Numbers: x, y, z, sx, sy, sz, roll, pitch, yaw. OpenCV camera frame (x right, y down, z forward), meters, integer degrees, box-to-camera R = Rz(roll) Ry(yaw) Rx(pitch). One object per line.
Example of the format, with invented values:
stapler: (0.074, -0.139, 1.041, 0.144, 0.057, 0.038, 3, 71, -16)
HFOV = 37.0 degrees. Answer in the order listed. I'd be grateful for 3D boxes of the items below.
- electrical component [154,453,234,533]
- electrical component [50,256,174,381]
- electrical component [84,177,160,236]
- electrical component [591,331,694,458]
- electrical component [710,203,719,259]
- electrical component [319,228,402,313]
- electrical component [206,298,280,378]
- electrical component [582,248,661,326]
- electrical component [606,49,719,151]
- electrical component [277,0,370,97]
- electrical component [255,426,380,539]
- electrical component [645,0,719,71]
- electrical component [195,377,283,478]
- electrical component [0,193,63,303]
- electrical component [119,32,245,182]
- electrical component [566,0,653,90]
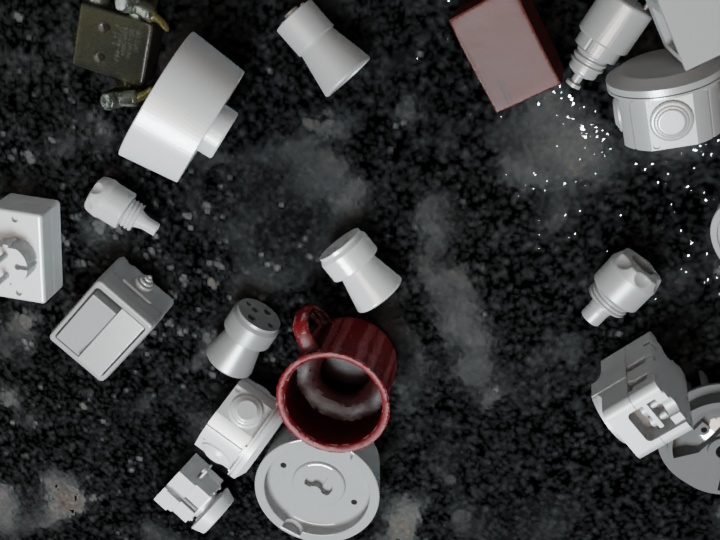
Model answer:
electrical component: (-0.150, 0.209, 0.993, 0.055, 0.048, 0.066, 43, 115, 0)
electrical component: (-0.210, 0.039, 0.920, 0.062, 0.061, 0.096, 42, 115, -8)
electrical component: (-0.195, -0.049, 0.893, 0.061, 0.035, 0.035, 32, 116, -6)
electrical component: (0.219, 0.098, 0.840, 0.056, 0.089, 0.050, -36, 102, 23)
electrical component: (0.301, -0.026, 0.756, 0.108, 0.060, 0.108, 29, 149, 20)
electrical component: (0.000, 0.000, 0.868, 0.045, 0.045, 0.055, -33, 103, 23)
electrical component: (-0.099, 0.058, 0.914, 0.045, 0.045, 0.055, 33, 115, -4)
electrical component: (0.199, 0.017, 0.835, 0.043, 0.043, 0.062, 36, 117, -5)
electrical component: (0.215, -0.121, 0.750, 0.080, 0.080, 0.051, -8, 117, 15)
electrical component: (-0.030, -0.168, 0.802, 0.044, 0.044, 0.065, -39, 96, 24)
electrical component: (-0.033, 0.177, 0.943, 0.108, 0.060, 0.108, 3, 116, 7)
electrical component: (0.271, -0.222, 0.689, 0.186, 0.060, 0.105, -25, 110, 12)
electrical component: (-0.101, 0.135, 0.931, 0.051, 0.080, 0.080, 36, 116, 1)
electrical component: (-0.289, -0.011, 0.906, 0.047, 0.075, 0.083, 9, 115, 8)
electrical component: (-0.128, -0.117, 0.811, 0.060, 0.108, 0.108, 31, 116, -10)
electrical component: (0.172, -0.163, 0.761, 0.040, 0.040, 0.078, 31, 116, -3)
